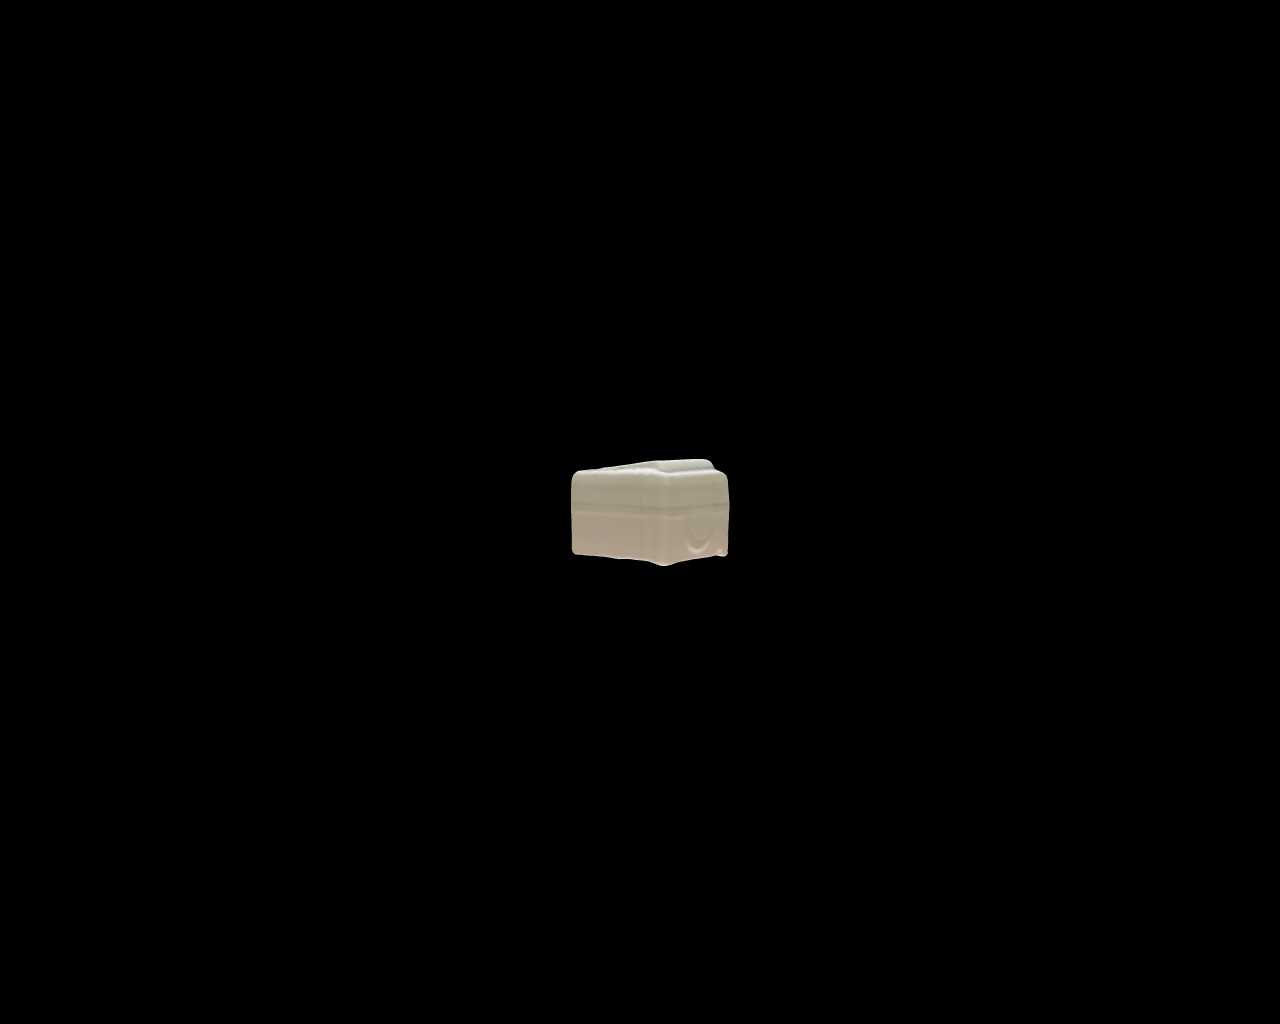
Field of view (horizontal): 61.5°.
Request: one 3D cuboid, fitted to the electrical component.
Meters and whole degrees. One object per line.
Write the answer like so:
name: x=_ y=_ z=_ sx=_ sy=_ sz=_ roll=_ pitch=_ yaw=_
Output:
electrical component: x=0.001 y=-0.003 z=0.650 sx=0.096 sy=0.061 sz=0.062 roll=4 pitch=6 yaw=43
